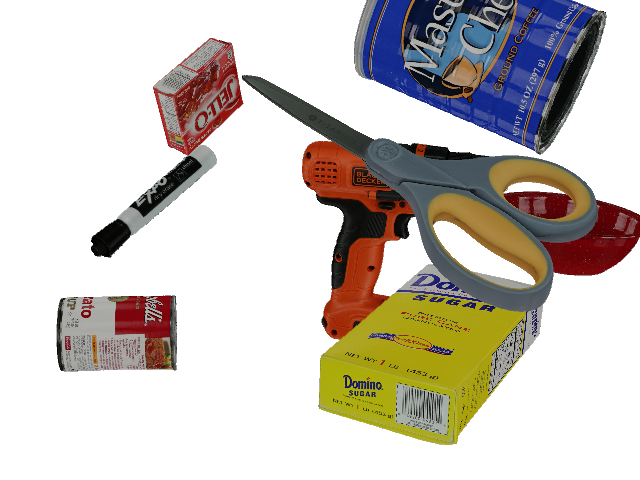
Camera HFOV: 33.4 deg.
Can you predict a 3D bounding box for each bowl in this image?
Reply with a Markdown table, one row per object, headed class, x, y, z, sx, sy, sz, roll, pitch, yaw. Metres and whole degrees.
| class | x | y | z | sx | sy | sz | roll | pitch | yaw |
| --- | --- | --- | --- | --- | --- | --- | --- | --- | --- |
| bowl | 0.256 | -0.004 | 1.112 | 0.162 | 0.055 | 0.162 | 5 | 18 | -2 |

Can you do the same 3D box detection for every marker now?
| class | x | y | z | sx | sy | sz | roll | pitch | yaw |
| --- | --- | --- | --- | --- | --- | --- | --- | --- | --- |
| marker | -0.120 | -0.028 | 0.768 | 0.020 | 0.020 | 0.121 | 0 | 37 | 47 |

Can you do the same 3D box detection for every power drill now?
| class | x | y | z | sx | sy | sz | roll | pitch | yaw |
| --- | --- | --- | --- | --- | --- | --- | --- | --- | --- |
| power drill | 0.073 | 0.002 | 0.970 | 0.184 | 0.188 | 0.057 | 6 | 19 | 12 |

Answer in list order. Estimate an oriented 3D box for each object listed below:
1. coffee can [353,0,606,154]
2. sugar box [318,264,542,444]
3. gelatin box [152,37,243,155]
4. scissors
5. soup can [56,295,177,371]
| class | x | y | z | sx | sy | sz | roll | pitch | yaw |
| --- | --- | --- | --- | --- | --- | --- | --- | --- | --- |
| coffee can | 0.108 | -0.133 | 0.730 | 0.140 | 0.103 | 0.102 | 26 | 8 | 17 |
| sugar box | 0.080 | 0.069 | 0.716 | 0.093 | 0.048 | 0.176 | 13 | 26 | 24 |
| gelatin box | -0.113 | -0.136 | 1.004 | 0.030 | 0.073 | 0.089 | 24 | 54 | 27 |
| scissors | 0.053 | -0.043 | 0.528 | 0.096 | 0.016 | 0.202 | -26 | 54 | -22 |
| soup can | -0.181 | 0.084 | 0.957 | 0.102 | 0.068 | 0.068 | 0 | 0 | -6 |
